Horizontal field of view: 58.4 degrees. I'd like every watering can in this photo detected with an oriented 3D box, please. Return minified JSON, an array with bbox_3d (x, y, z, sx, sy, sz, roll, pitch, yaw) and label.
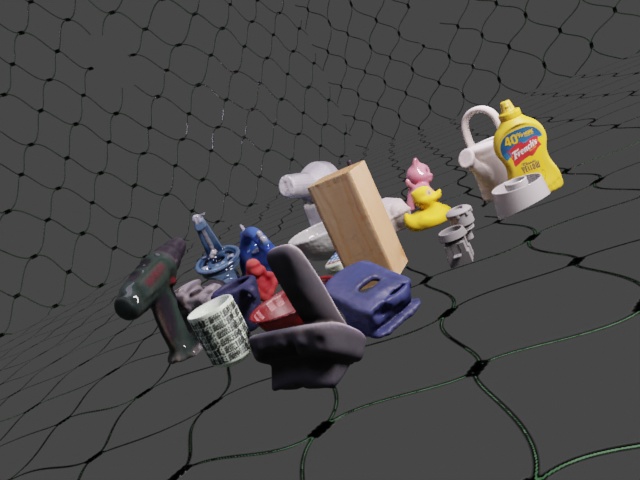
[{"bbox_3d":[0.355,-0.186,1.199,0.100,0.194,0.173,-18,13,30],"label":"watering can"}]

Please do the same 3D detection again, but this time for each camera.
[{"bbox_3d":[-0.250,0.130,1.269,0.142,0.101,0.137,-17,13,34],"label":"camera"}]

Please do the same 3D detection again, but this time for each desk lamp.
[{"bbox_3d":[-0.016,-0.090,1.503,0.117,0.214,0.204,-16,14,37],"label":"desk lamp"}]

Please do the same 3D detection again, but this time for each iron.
[{"bbox_3d":[-0.142,0.026,1.419,0.119,0.141,0.257,-28,11,-18],"label":"iron"}]

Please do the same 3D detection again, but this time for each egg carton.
[{"bbox_3d":[0.148,-0.052,1.347,0.107,0.069,0.150,-27,11,-11],"label":"egg carton"}]

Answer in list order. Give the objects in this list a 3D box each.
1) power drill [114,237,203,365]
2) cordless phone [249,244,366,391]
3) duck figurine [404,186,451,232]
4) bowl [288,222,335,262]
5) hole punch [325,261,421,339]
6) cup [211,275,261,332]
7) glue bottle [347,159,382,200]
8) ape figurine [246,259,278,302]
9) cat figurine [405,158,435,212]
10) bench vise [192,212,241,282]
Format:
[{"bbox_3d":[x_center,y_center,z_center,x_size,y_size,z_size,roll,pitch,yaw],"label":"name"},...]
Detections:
[{"bbox_3d":[-0.290,0.121,1.111,0.075,0.208,0.230,-20,12,24],"label":"power drill"},{"bbox_3d":[-0.037,0.095,0.744,0.147,0.185,0.094,-17,13,33],"label":"cordless phone"},{"bbox_3d":[0.224,-0.072,1.233,0.104,0.086,0.077,-22,11,14],"label":"duck figurine"},{"bbox_3d":[0.012,0.005,1.360,0.167,0.075,0.167,-24,11,5],"label":"bowl"},{"bbox_3d":[0.074,0.080,0.822,0.109,0.091,0.100,-33,14,-36],"label":"hole punch"},{"bbox_3d":[-0.137,0.124,1.066,0.092,0.095,0.117,-32,13,-34],"label":"cup"},{"bbox_3d":[0.115,-0.142,1.573,0.078,0.173,0.037,-22,11,11],"label":"glue bottle"},{"bbox_3d":[-0.135,0.085,1.256,0.078,0.092,0.076,-31,13,-28],"label":"ape figurine"},{"bbox_3d":[0.248,-0.148,1.456,0.067,0.118,0.128,-17,14,36],"label":"cat figurine"},{"bbox_3d":[-0.281,0.035,1.471,0.122,0.220,0.206,-30,12,-24],"label":"bench vise"}]
